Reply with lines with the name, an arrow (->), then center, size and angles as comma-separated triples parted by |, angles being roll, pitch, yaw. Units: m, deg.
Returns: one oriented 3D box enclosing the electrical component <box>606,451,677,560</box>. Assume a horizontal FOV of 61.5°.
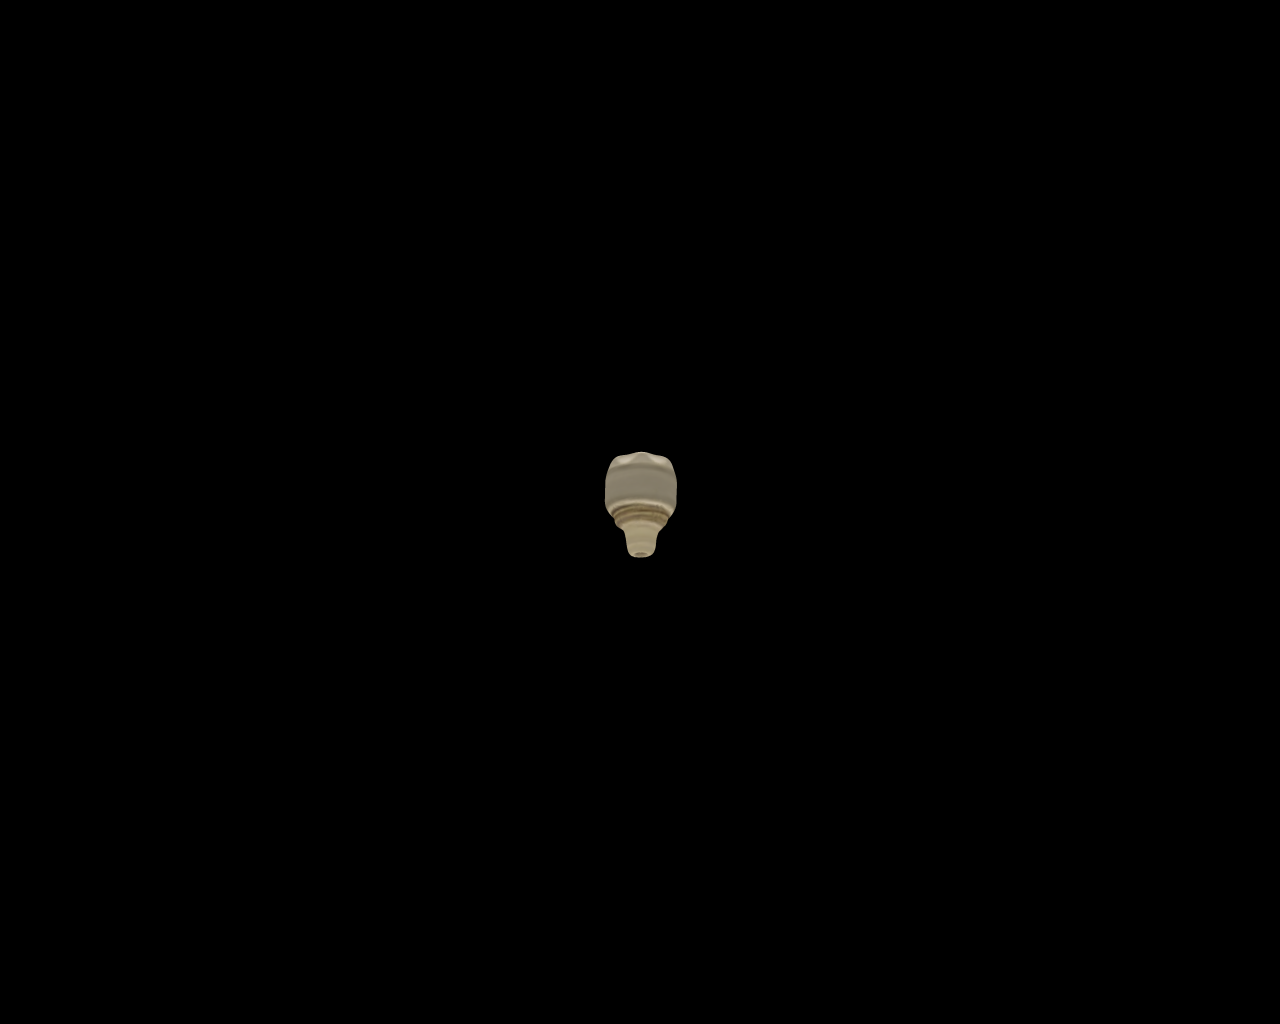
electrical component -> 0.001, -0.003, 0.650 | 0.043, 0.062, 0.043 | 0, -19, 0
